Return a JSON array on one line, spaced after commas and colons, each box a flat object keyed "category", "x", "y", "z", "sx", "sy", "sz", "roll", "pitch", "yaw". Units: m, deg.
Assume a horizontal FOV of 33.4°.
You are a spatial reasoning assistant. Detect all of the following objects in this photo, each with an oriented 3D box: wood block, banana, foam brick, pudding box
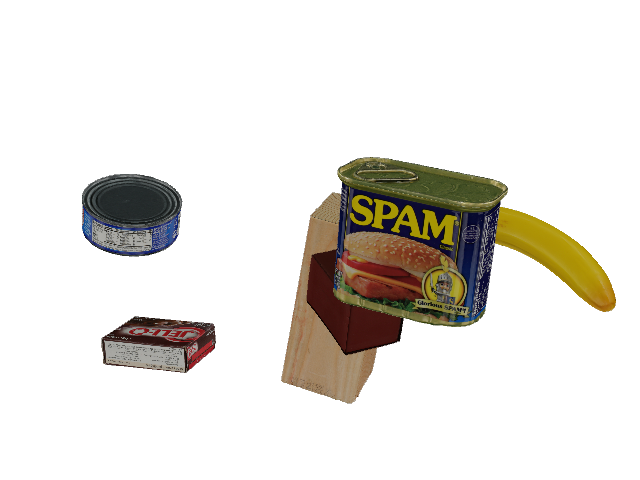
[{"category": "wood block", "x": 0.025, "y": 0.064, "z": 1.197, "sx": 0.090, "sy": 0.206, "sz": 0.090, "roll": 16, "pitch": 23, "yaw": 13}, {"category": "banana", "x": 0.197, "y": 0.008, "z": 1.017, "sx": 0.198, "sy": 0.069, "sz": 0.037, "roll": 23, "pitch": -26, "yaw": 27}, {"category": "foam brick", "x": 0.029, "y": 0.047, "z": 0.875, "sx": 0.052, "sy": 0.051, "sz": 0.078, "roll": -12, "pitch": 37, "yaw": -23}, {"category": "pudding box", "x": -0.196, "y": 0.126, "z": 1.298, "sx": 0.114, "sy": 0.039, "sz": 0.090, "roll": 2, "pitch": 13, "yaw": 17}]

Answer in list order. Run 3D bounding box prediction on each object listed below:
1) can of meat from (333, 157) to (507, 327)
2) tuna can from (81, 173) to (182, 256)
[{"category": "can of meat", "x": 0.059, "y": 0.001, "z": 0.665, "sx": 0.102, "sy": 0.084, "sz": 0.057, "roll": 14, "pitch": 22, "yaw": 23}, {"category": "tuna can", "x": -0.164, "y": -0.022, "z": 0.927, "sx": 0.086, "sy": 0.034, "sz": 0.086, "roll": 6, "pitch": 32, "yaw": -4}]
